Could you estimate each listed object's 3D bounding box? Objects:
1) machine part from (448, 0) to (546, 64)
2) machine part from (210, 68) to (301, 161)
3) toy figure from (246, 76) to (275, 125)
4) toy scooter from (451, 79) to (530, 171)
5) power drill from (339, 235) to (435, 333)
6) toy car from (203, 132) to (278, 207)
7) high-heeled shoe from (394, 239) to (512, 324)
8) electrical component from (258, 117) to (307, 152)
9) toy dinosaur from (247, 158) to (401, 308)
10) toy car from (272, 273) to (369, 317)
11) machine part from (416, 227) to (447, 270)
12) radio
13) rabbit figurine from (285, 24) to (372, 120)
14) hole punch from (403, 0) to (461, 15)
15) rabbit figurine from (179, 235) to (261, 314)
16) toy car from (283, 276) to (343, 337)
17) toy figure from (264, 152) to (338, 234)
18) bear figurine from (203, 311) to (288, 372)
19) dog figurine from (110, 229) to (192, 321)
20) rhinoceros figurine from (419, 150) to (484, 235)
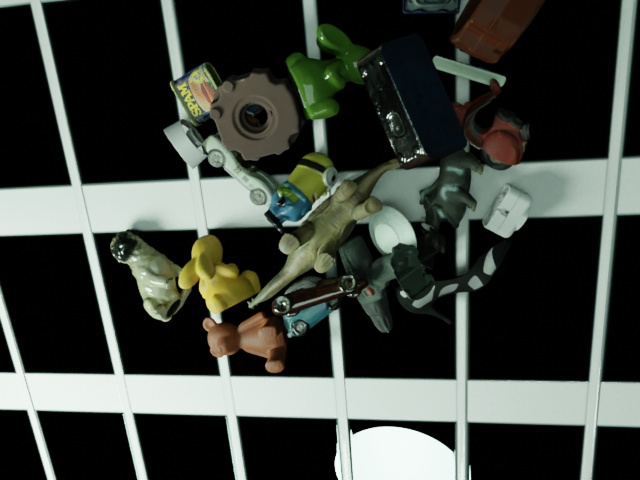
[{"bbox_3d":[0.306,-0.399,0.890,0.087,0.201,0.201,28,110,-4],"label":"machine part"},{"bbox_3d":[-0.122,-0.239,1.035,0.179,0.056,0.179,0,116,0],"label":"machine part"},{"bbox_3d":[-0.141,-0.267,1.084,0.057,0.064,0.154,15,122,-36],"label":"toy figure"},{"bbox_3d":[0.321,-0.220,1.002,0.184,0.075,0.135,35,134,1],"label":"toy scooter"},{"bbox_3d":[0.140,0.089,1.106,0.086,0.207,0.232,-31,96,-24],"label":"power drill"},{"bbox_3d":[-0.158,-0.143,1.120,0.201,0.073,0.056,42,110,-6],"label":"toy car"},{"bbox_3d":[0.274,0.064,1.128,0.145,0.086,0.248,38,104,11],"label":"high-heeled shoe"},{"bbox_3d":[-0.075,-0.238,1.090,0.078,0.045,0.102,41,110,-4],"label":"electrical component"},{"bbox_3d":[-0.002,-0.003,1.072,0.471,0.198,0.105,-42,92,13],"label":"toy dinosaur"},{"bbox_3d":[-0.002,0.108,1.085,0.202,0.089,0.053,-20,71,8],"label":"toy car"},{"bbox_3d":[0.214,0.021,1.101,0.084,0.039,0.139,34,155,0],"label":"machine part"},{"bbox_3d":[0.167,-0.248,0.978,0.073,0.131,0.229,-22,94,53],"label":"radio"},{"bbox_3d":[0.030,-0.323,1.026,0.170,0.121,0.159,-23,97,-3],"label":"rabbit figurine"},{"bbox_3d":[0.203,-0.466,0.956,0.142,0.092,0.115,4,79,10],"label":"hole punch"},{"bbox_3d":[-0.237,0.073,1.181,0.122,0.162,0.173,-23,86,28],"label":"rabbit figurine"},{"bbox_3d":[-0.026,0.133,1.177,0.161,0.109,0.103,-40,91,14],"label":"toy car"},{"bbox_3d":[-0.040,-0.100,1.081,0.180,0.082,0.089,-44,95,-9],"label":"toy figure"},{"bbox_3d":[-0.176,0.230,1.225,0.196,0.132,0.120,-6,105,5],"label":"bear figurine"},{"bbox_3d":[-0.402,0.083,1.236,0.191,0.121,0.172,29,108,13],"label":"dog figurine"},{"bbox_3d":[0.257,-0.090,1.072,0.112,0.073,0.190,15,110,3],"label":"rhinoceros figurine"}]
